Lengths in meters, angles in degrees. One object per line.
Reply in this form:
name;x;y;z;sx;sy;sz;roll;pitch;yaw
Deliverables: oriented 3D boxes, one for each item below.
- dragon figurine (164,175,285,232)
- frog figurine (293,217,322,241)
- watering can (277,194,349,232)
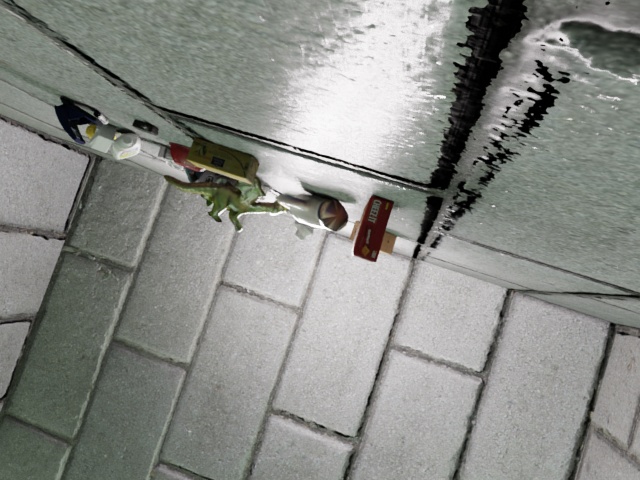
dragon figurine;-0.299;-0.169;1.754;0.406;0.125;0.239;30;129;-30
frog figurine;-0.046;-0.071;2.053;0.136;0.160;0.123;20;178;-28
watering can;0.005;-0.090;1.785;0.225;0.104;0.345;16;176;38
